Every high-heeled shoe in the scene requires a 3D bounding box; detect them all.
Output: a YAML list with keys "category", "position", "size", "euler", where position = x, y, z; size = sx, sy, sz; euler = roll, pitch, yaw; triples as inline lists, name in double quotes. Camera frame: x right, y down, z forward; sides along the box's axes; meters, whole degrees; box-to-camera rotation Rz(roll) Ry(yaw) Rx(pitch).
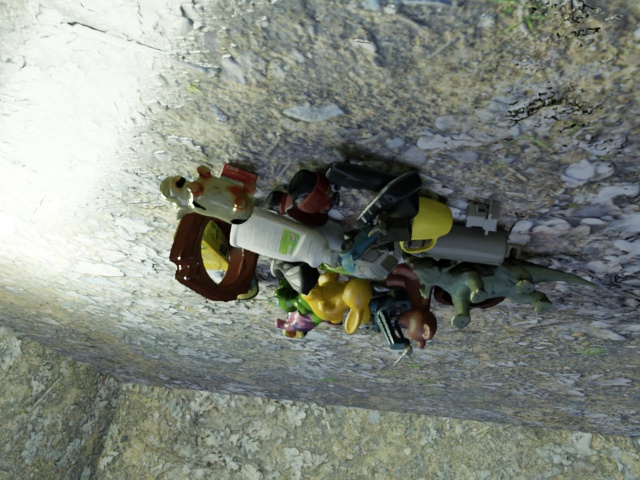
- category: "high-heeled shoe"
  position: [-0.074, 0.103, 1.379]
  size: [0.086, 0.145, 0.249]
  euler: [23, 148, -21]

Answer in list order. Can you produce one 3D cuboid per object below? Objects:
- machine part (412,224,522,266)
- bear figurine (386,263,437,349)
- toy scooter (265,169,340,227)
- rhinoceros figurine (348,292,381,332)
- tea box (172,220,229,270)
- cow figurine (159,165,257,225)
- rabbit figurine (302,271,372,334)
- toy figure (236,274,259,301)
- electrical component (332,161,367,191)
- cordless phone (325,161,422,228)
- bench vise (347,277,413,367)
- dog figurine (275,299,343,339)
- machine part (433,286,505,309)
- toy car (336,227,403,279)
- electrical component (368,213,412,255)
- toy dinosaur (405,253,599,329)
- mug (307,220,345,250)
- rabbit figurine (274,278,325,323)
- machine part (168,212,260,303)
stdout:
- category: "machine part"
  position: [0.303, 0.006, 1.141]
  size: [0.243, 0.079, 0.079]
  euler: [7, 153, 7]
- category: "bear figurine"
  position: [0.226, 0.158, 1.329]
  size: [0.132, 0.196, 0.120]
  euler: [11, 156, 1]
- category: "toy scooter"
  position: [-0.018, -0.075, 1.092]
  size: [0.135, 0.075, 0.184]
  euler: [26, 155, -24]
- category: "rhinoceros figurine"
  position: [0.175, 0.214, 1.547]
  size: [0.190, 0.112, 0.073]
  euler: [7, 156, -11]
- category: "tea box"
  position: [-0.281, 0.013, 1.357]
  size: [0.098, 0.068, 0.169]
  euler: [0, 152, 23]
- category: "cow figurine"
  position: [-0.228, -0.084, 1.084]
  size: [0.195, 0.085, 0.127]
  euler: [16, 146, 3]
- category: "rabbit figurine"
  position: [0.061, 0.149, 1.330]
  size: [0.173, 0.162, 0.122]
  euler: [-26, 179, 42]
- category: "toy figure"
  position: [-0.217, 0.123, 1.537]
  size: [0.089, 0.082, 0.180]
  euler: [14, 150, -2]
- category: "electrical component"
  position: [0.058, -0.120, 1.040]
  size: [0.063, 0.021, 0.094]
  euler: [12, 152, -6]
- category: "cordless phone"
  position: [0.085, -0.086, 1.012]
  size: [0.184, 0.089, 0.146]
  euler: [14, 153, -15]
- category: "bench vise"
  position: [0.172, 0.204, 1.419]
  size: [0.223, 0.241, 0.128]
  euler: [8, 127, -24]
- category: "dog figurine"
  position: [-0.021, 0.238, 1.666]
  size: [0.219, 0.108, 0.191]
  euler: [-5, 148, 22]
- category: "machine part"
  position: [0.379, 0.120, 1.357]
  size: [0.179, 0.056, 0.179]
  euler: [7, 152, 4]
- category: "toy car"
  position: [0.124, 0.029, 1.161]
  size: [0.161, 0.103, 0.109]
  euler: [-41, 134, 6]
- category: "electrical component"
  position: [0.132, -0.010, 1.004]
  size: [0.078, 0.045, 0.102]
  euler: [6, 153, 13]
- category: "toy dinosaur"
  position: [0.383, 0.084, 1.206]
  size: [0.405, 0.192, 0.131]
  euler: [-3, 128, -6]
- category: "mug"
  position: [-0.003, -0.004, 1.222]
  size: [0.107, 0.081, 0.109]
  euler: [7, 145, -12]
- category: "rabbit figurine"
  position: [-0.062, 0.166, 1.522]
  size: [0.170, 0.121, 0.159]
  euler: [-21, 133, 41]
- category: "machine part"
  position: [-0.236, 0.027, 1.226]
  size: [0.087, 0.201, 0.200]
  euler: [-5, 150, 34]
